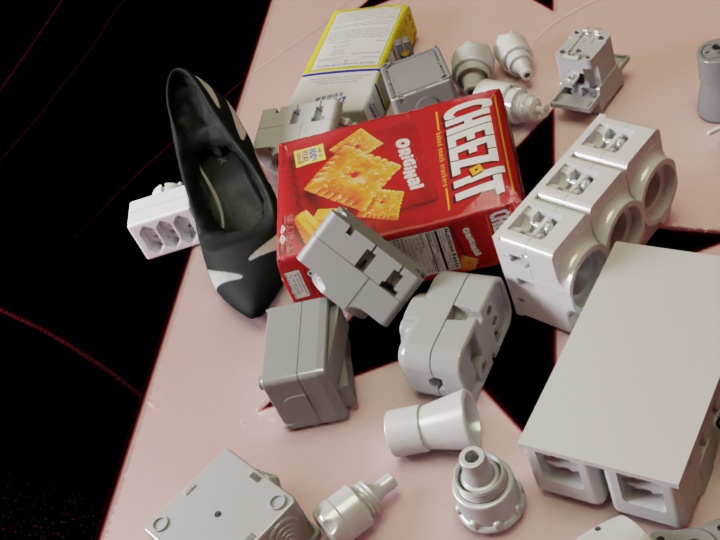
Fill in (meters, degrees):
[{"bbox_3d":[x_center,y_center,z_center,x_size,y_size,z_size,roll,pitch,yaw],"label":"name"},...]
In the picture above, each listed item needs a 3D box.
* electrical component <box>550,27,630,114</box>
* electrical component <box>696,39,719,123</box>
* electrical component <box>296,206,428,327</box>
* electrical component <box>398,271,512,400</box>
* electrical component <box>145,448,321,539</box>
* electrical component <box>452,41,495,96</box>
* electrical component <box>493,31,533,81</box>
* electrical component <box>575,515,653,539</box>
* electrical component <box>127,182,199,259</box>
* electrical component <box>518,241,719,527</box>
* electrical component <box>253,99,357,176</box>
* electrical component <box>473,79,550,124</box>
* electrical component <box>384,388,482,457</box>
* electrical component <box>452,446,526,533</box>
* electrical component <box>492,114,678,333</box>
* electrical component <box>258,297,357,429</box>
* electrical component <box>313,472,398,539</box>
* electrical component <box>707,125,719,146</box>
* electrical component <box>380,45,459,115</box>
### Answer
[{"bbox_3d":[0.211,-0.184,0.992,0.042,0.063,0.081,17,56,36],"label":"electrical component"},{"bbox_3d":[0.310,-0.165,0.925,0.044,0.065,0.044,-13,43,12],"label":"electrical component"},{"bbox_3d":[0.000,0.000,0.851,0.055,0.089,0.050,-53,-3,11],"label":"electrical component"},{"bbox_3d":[0.070,0.049,0.824,0.059,0.053,0.095,7,50,30],"label":"electrical component"},{"bbox_3d":[-0.092,0.185,0.762,0.100,0.048,0.100,26,61,41],"label":"electrical component"},{"bbox_3d":[0.112,-0.194,1.062,0.043,0.043,0.062,-9,45,16],"label":"electrical component"},{"bbox_3d":[0.156,-0.208,1.064,0.035,0.035,0.061,-21,44,3],"label":"electrical component"},{"bbox_3d":[0.154,0.198,0.640,0.077,0.043,0.079,-36,43,-13],"label":"electrical component"},{"bbox_3d":[-0.187,-0.060,1.058,0.066,0.047,0.076,-17,42,8],"label":"electrical component"},{"bbox_3d":[0.198,0.074,0.734,0.105,0.060,0.186,10,52,32],"label":"electrical component"},{"bbox_3d":[-0.054,-0.125,1.051,0.089,0.050,0.055,-4,60,29],"label":"electrical component"},{"bbox_3d":[0.141,-0.155,1.011,0.078,0.040,0.040,18,56,37],"label":"electrical component"},{"bbox_3d":[0.050,0.113,0.778,0.065,0.044,0.044,-14,42,19],"label":"electrical component"},{"bbox_3d":[0.082,0.142,0.717,0.048,0.062,0.048,-13,43,12],"label":"electrical component"},{"bbox_3d":[0.179,-0.036,0.833,0.062,0.089,0.150,22,59,39],"label":"electrical component"},{"bbox_3d":[-0.038,0.067,0.848,0.061,0.061,0.096,-12,43,13],"label":"electrical component"},{"bbox_3d":[-0.001,0.164,0.753,0.061,0.035,0.035,-34,43,-16],"label":"electrical component"},{"bbox_3d":[0.326,-0.124,0.888,0.077,0.047,0.065,-25,42,-1],"label":"electrical component"},{"bbox_3d":[0.061,-0.172,1.055,0.062,0.061,0.096,-19,34,5],"label":"electrical component"}]
